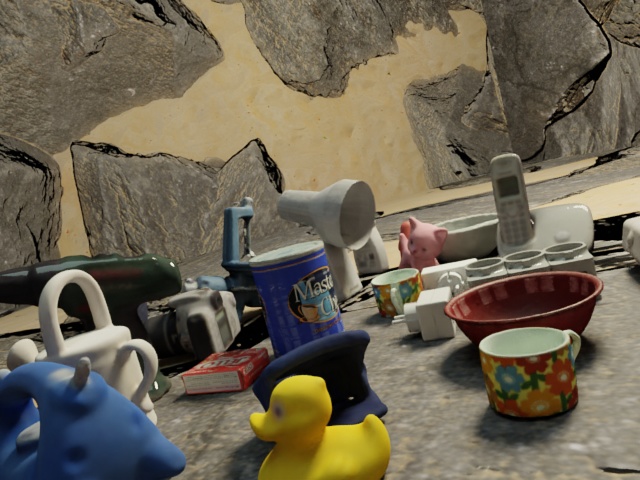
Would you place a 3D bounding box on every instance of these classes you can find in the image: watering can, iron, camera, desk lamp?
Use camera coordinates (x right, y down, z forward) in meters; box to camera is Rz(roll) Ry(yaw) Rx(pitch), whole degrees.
[{"bbox_3d":[-0.260,0.130,0.622,0.173,0.194,0.101,-15,7,-4],"label":"watering can"},{"bbox_3d":[-0.237,0.166,0.493,0.257,0.141,0.119,-9,8,39],"label":"iron"},{"bbox_3d":[-0.212,0.132,0.916,0.136,0.101,0.143,-13,7,8],"label":"camera"},{"bbox_3d":[0.009,0.004,1.035,0.202,0.213,0.118,-9,8,38],"label":"desk lamp"}]

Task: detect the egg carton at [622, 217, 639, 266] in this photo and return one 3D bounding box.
[{"bbox_3d":[0.444,0.004,0.717,0.107,0.069,0.150,-12,7,16],"label":"egg carton"}]

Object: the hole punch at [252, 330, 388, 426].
[{"bbox_3d":[-0.008,0.130,0.531,0.109,0.091,0.101,-17,7,-22],"label":"hole punch"}]

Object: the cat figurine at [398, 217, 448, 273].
[{"bbox_3d":[0.177,0.013,1.015,0.067,0.118,0.127,-17,7,-20],"label":"cat figurine"}]

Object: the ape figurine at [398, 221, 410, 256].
[{"bbox_3d":[0.189,0.006,1.167,0.076,0.092,0.077,-19,8,-38],"label":"ape figurine"}]

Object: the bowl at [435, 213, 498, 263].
[{"bbox_3d":[0.272,0.003,1.084,0.167,0.075,0.167,-14,6,2],"label":"bowl"}]

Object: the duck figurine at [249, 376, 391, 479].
[{"bbox_3d":[-0.003,0.143,0.428,0.104,0.086,0.077,-14,7,1],"label":"duck figurine"}]

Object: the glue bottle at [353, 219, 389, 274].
[{"bbox_3d":[0.094,-0.016,1.201,0.037,0.173,0.078,-20,9,-39],"label":"glue bottle"}]

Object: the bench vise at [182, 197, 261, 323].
[{"bbox_3d":[-0.152,0.040,1.053,0.121,0.220,0.208,-9,9,40],"label":"bench vise"}]

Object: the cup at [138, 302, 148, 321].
[{"bbox_3d":[-0.364,0.160,1.041,0.118,0.095,0.091,-16,7,-15],"label":"cup"}]

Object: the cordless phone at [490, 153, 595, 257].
[{"bbox_3d":[0.346,-0.053,0.908,0.147,0.185,0.094,-11,7,26],"label":"cordless phone"}]

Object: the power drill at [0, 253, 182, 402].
[{"bbox_3d":[-0.281,0.115,0.735,0.230,0.208,0.075,-17,7,-20],"label":"power drill"}]
